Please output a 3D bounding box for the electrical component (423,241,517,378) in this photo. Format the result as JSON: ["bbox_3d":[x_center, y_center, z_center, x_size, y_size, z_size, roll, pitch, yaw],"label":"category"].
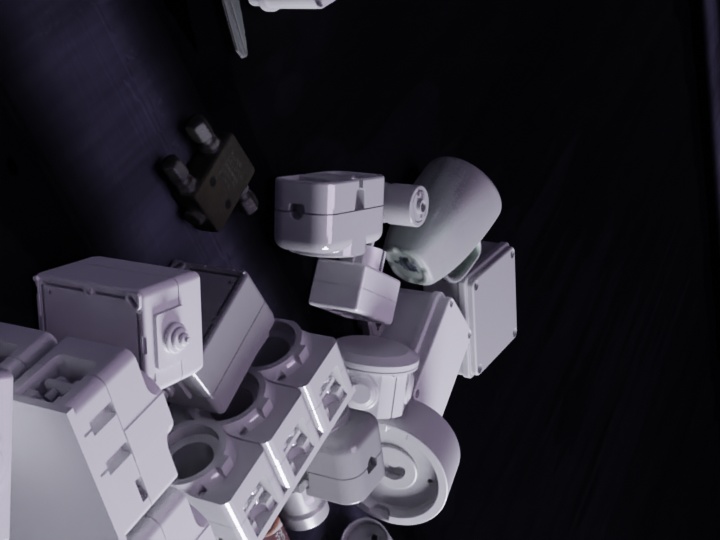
[{"bbox_3d":[0.112,0.037,1.089,0.109,0.056,0.108,-35,127,-52],"label":"electrical component"}]

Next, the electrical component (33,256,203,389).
[{"bbox_3d":[-0.131,0.030,0.620,0.061,0.096,0.061,-24,118,-57],"label":"electrical component"}]

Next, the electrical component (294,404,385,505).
[{"bbox_3d":[-0.033,0.132,0.818,0.054,0.095,0.059,-41,131,-49],"label":"electrical component"}]

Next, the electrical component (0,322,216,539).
[{"bbox_3d":[-0.152,0.122,0.597,0.060,0.105,0.186,-49,137,-44],"label":"electrical component"}]

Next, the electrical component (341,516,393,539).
[{"bbox_3d":[-0.001,0.264,0.954,0.079,0.043,0.077,-49,157,-13],"label":"electrical component"}]

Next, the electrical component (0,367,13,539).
[{"bbox_3d":[-0.205,0.082,0.504,0.048,0.100,0.099,-4,101,-47],"label":"electrical component"}]

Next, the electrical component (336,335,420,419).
[{"bbox_3d":[0.007,0.087,0.895,0.080,0.080,0.051,-14,114,-59],"label":"electrical component"}]

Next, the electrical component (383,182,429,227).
[{"bbox_3d":[0.024,-0.056,0.903,0.044,0.065,0.044,-22,116,-57],"label":"electrical component"}]

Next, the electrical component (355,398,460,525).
[{"bbox_3d":[0.035,0.160,0.938,0.060,0.108,0.108,-49,138,-53],"label":"electrical component"}]

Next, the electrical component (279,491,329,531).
[{"bbox_3d":[-0.049,0.178,0.859,0.040,0.040,0.046,-46,130,-46],"label":"electrical component"}]

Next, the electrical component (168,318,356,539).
[{"bbox_3d":[-0.081,0.106,0.733,0.150,0.089,0.061,-55,141,-38],"label":"electrical component"}]

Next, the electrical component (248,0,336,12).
[{"bbox_3d":[-0.034,-0.236,0.764,0.113,0.057,0.078,-46,135,-46],"label":"electrical component"}]

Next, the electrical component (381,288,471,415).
[{"bbox_3d":[0.053,0.081,0.995,0.078,0.057,0.113,56,49,-50],"label":"electrical component"}]

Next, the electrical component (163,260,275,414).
[{"bbox_3d":[-0.107,0.050,0.703,0.096,0.062,0.061,-63,145,-30],"label":"electrical component"}]

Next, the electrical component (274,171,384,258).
[{"bbox_3d":[-0.023,-0.043,0.834,0.095,0.054,0.059,-16,110,-58],"label":"electrical component"}]

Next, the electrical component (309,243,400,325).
[{"bbox_3d":[0.000,0.000,0.892,0.066,0.047,0.076,25,75,-59],"label":"electrical component"}]
